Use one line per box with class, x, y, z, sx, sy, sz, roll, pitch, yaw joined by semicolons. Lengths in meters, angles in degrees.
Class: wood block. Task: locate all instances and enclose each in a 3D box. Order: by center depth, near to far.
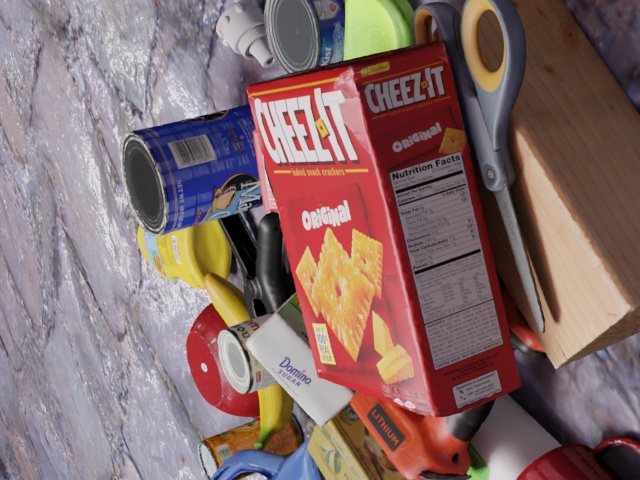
wood block;0.143;-0.040;0.653;0.206;0.090;0.091;62;151;18

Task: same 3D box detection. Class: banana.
banana;-0.070;0.125;1.151;0.037;0.069;0.198;-28;75;27

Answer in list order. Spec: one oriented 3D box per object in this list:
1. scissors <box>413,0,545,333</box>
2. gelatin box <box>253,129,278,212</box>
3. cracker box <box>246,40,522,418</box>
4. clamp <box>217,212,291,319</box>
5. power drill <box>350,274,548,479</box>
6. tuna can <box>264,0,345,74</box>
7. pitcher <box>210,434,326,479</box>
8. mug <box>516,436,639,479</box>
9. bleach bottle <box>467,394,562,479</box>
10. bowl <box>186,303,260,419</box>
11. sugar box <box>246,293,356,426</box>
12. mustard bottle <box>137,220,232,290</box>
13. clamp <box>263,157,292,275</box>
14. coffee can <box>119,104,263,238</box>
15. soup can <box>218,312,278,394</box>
scissors;0.106;-0.052;0.597;0.202;0.016;0.096;66;153;11
gelatin box;-0.024;-0.072;0.937;0.030;0.089;0.073;1;110;23
cracker box;0.033;-0.007;0.678;0.164;0.072;0.214;7;113;64
clamp;-0.055;0.039;1.101;0.120;0.039;0.171;4;115;67
power drill;0.093;0.067;0.771;0.185;0.057;0.188;51;122;48
tuna can;-0.012;-0.180;0.906;0.086;0.033;0.086;37;136;47
pitcher;-0.012;0.264;1.052;0.243;0.149;0.145;122;138;-51
mug;0.184;0.184;0.720;0.117;0.093;0.082;-58;42;17
bleach bottle;0.097;0.133;0.863;0.251;0.068;0.103;46;142;44
bowl;-0.112;0.142;1.244;0.162;0.055;0.162;36;135;47
sugar box;-0.007;0.095;0.917;0.093;0.048;0.176;47;-170;2
mustard bottle;-0.171;0.000;1.265;0.192;0.058;0.096;9;112;59
clamp;-0.005;0.001;0.831;0.210;0.036;0.165;78;165;-44
coffee can;-0.108;-0.070;1.028;0.103;0.140;0.103;37;136;47
soup can;-0.041;0.104;1.046;0.069;0.102;0.068;38;136;48
